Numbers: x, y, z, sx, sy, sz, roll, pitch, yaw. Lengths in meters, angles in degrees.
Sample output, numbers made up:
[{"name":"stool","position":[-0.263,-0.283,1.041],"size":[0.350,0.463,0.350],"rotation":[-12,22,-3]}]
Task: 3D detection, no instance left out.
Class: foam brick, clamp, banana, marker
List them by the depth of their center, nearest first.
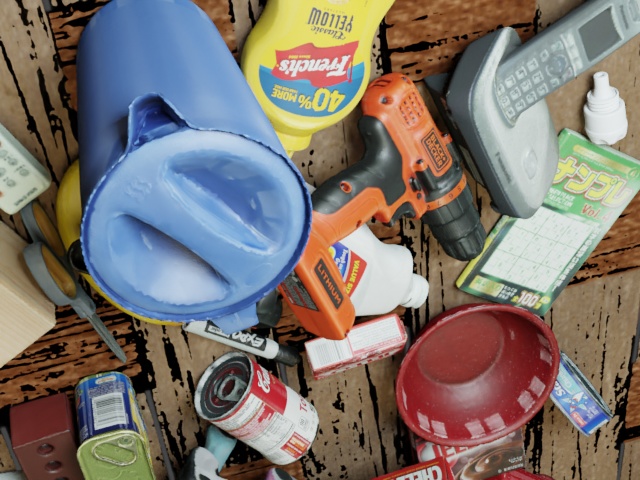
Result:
[{"name":"clamp","position":[-0.077,0.044,0.839],"size":[0.209,0.165,0.036],"rotation":[31,73,-64]},{"name":"banana","position":[-0.165,0.008,0.859],"size":[0.069,0.037,0.198],"rotation":[-20,128,-4]},{"name":"foam brick","position":[-0.239,0.185,0.954],"size":[0.053,0.051,0.078],"rotation":[-17,127,-5]},{"name":"marker","position":[-0.068,0.090,0.959],"size":[0.121,0.020,0.020],"rotation":[24,115,-30]}]

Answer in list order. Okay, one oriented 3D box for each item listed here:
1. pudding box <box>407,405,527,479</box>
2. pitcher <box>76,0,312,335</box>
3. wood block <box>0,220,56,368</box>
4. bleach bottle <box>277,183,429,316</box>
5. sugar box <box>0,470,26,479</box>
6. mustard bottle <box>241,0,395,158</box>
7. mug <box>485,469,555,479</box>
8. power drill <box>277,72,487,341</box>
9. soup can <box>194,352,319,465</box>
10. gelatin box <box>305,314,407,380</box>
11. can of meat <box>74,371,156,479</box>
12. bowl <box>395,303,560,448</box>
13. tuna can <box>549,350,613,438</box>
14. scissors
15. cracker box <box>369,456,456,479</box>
[{"name":"pudding box","position":[0.148,0.202,1.085],"size":[0.113,0.039,0.090],"rotation":[-16,118,-7]},{"name":"pitcher","position":[-0.095,-0.061,0.701],"size":[0.144,0.243,0.149],"rotation":[17,118,-27]},{"name":"wood block","position":[-0.300,0.006,0.783],"size":[0.091,0.090,0.206],"rotation":[-36,126,10]},{"name":"bleach bottle","position":[-0.006,0.001,0.889],"size":[0.250,0.068,0.103],"rotation":[22,116,-31]},{"name":"sugar box","position":[-0.269,0.296,1.028],"size":[0.093,0.048,0.176],"rotation":[-7,127,-11]},{"name":"mustard bottle","position":[-0.007,-0.140,0.788],"size":[0.096,0.058,0.192],"rotation":[8,122,-19]},{"name":"mug","position":[0.191,0.285,1.143],"size":[0.081,0.093,0.117],"rotation":[28,147,-26]},{"name":"power drill","position":[0.046,-0.010,0.846],"size":[0.187,0.057,0.184],"rotation":[-47,121,-25]},{"name":"soup can","position":[-0.056,0.156,0.979],"size":[0.068,0.068,0.102],"rotation":[-39,127,12]},{"name":"gelatin box","position":[0.032,0.098,0.964],"size":[0.089,0.030,0.073],"rotation":[-17,167,-3]},{"name":"can of meat","position":[-0.181,0.179,0.946],"size":[0.057,0.084,0.102],"rotation":[-14,128,-7]},{"name":"bowl","position":[0.142,0.117,1.012],"size":[0.162,0.055,0.162],"rotation":[-6,119,-11]},{"name":"tuna can","position":[0.251,0.151,1.057],"size":[0.034,0.086,0.086],"rotation":[-40,126,11]},{"name":"scissors","position":[-0.201,0.034,0.870],"size":[0.016,0.096,0.201],"rotation":[-22,159,-2]},{"name":"cracker box","position":[0.083,0.320,1.061],"size":[0.164,0.072,0.213],"rotation":[-20,129,8]}]
